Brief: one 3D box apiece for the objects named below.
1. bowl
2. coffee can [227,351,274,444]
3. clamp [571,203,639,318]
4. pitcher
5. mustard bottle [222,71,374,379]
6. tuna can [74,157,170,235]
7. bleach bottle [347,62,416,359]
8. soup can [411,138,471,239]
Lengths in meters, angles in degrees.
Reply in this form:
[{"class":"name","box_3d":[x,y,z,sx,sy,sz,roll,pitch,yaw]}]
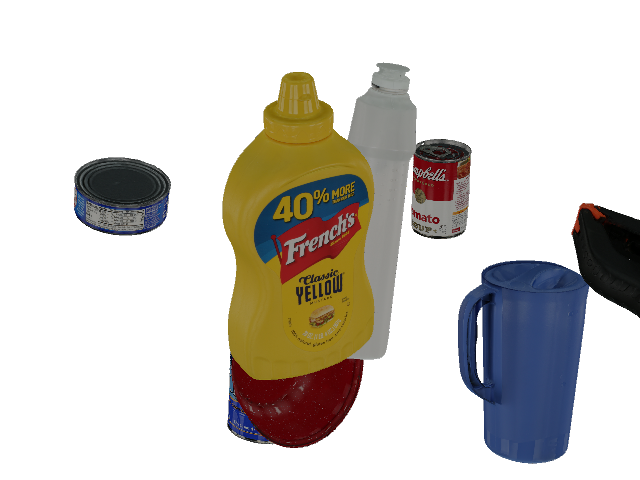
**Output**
[{"class":"bowl","box_3d":[-0.037,0.125,1.072,0.162,0.162,0.055,0,-14,39]},{"class":"coffee can","box_3d":[-0.060,0.160,1.289,0.103,0.140,0.103,3,17,-1]},{"class":"clamp","box_3d":[0.240,0.033,0.716,0.120,0.039,0.171,-5,44,-26]},{"class":"pitcher","box_3d":[0.257,0.155,1.352,0.149,0.243,0.144,5,16,18]},{"class":"mustard bottle","box_3d":[-0.012,-0.010,0.655,0.096,0.192,0.058,-15,33,-24]},{"class":"tuna can","box_3d":[-0.179,-0.040,0.965,0.086,0.034,0.086,8,32,-5]},{"class":"bleach bottle","box_3d":[0.041,-0.029,0.921,0.068,0.251,0.102,5,21,-10]},{"class":"soup can","box_3d":[0.142,-0.061,1.267,0.068,0.102,0.068,0,27,0]}]
